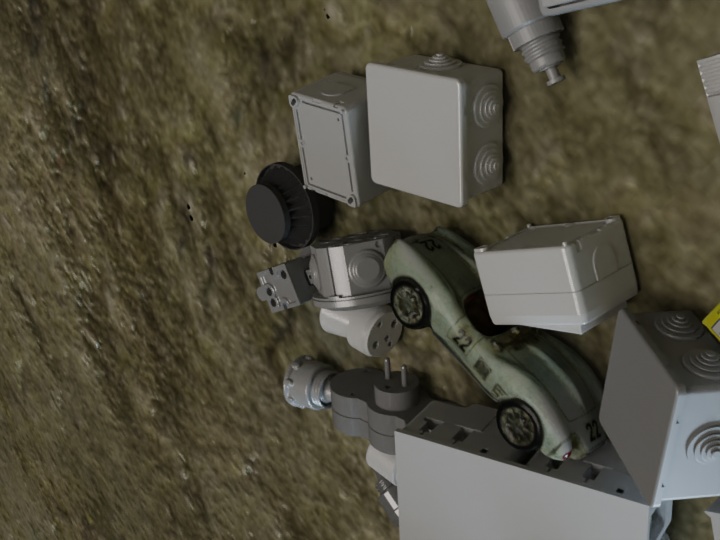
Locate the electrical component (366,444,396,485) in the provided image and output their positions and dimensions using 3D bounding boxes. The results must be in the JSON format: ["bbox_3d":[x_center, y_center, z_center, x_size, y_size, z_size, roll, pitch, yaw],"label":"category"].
[{"bbox_3d":[0.040,0.164,0.903,0.078,0.040,0.040,32,130,36],"label":"electrical component"}]

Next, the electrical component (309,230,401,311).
[{"bbox_3d":[0.000,0.000,0.836,0.080,0.080,0.051,0,103,50],"label":"electrical component"}]

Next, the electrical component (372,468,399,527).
[{"bbox_3d":[0.030,0.190,0.934,0.061,0.035,0.035,55,141,17],"label":"electrical component"}]

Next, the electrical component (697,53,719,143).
[{"bbox_3d":[0.209,-0.089,0.572,0.043,0.043,0.081,-10,101,51],"label":"electrical component"}]

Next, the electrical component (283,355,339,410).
[{"bbox_3d":[-0.034,0.104,0.959,0.062,0.048,0.048,12,118,38],"label":"electrical component"}]

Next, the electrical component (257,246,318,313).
[{"bbox_3d":[-0.048,0.007,0.914,0.066,0.055,0.048,-17,95,52],"label":"electrical component"}]

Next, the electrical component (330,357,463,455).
[{"bbox_3d":[0.031,0.106,0.875,0.138,0.052,0.073,19,123,42],"label":"electrical component"}]

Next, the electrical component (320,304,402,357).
[{"bbox_3d":[0.001,0.042,0.883,0.055,0.045,0.045,28,128,38],"label":"electrical component"}]

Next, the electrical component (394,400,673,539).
[{"bbox_3d":[0.122,0.168,0.763,0.186,0.060,0.105,12,118,31],"label":"electrical component"}]

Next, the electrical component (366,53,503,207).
[{"bbox_3d":[0.053,-0.100,0.746,0.100,0.048,0.099,21,123,43],"label":"electrical component"}]

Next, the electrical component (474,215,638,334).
[{"bbox_3d":[0.124,0.005,0.705,0.096,0.062,0.061,-4,106,50],"label":"electrical component"}]

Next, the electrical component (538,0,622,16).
[{"bbox_3d":[0.142,-0.180,0.589,0.096,0.061,0.061,0,109,50],"label":"electrical component"}]

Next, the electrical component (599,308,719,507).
[{"bbox_3d":[0.189,0.081,0.651,0.099,0.048,0.099,-109,18,-59],"label":"electrical component"}]

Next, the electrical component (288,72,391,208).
[{"bbox_3d":[-0.006,-0.095,0.813,0.062,0.061,0.096,23,133,41],"label":"electrical component"}]

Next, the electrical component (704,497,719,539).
[{"bbox_3d":[0.251,0.163,0.653,0.064,0.042,0.081,2,111,47],"label":"electrical component"}]

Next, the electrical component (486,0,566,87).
[{"bbox_3d":[0.106,-0.151,0.663,0.040,0.040,0.078,-23,91,52],"label":"electrical component"}]
